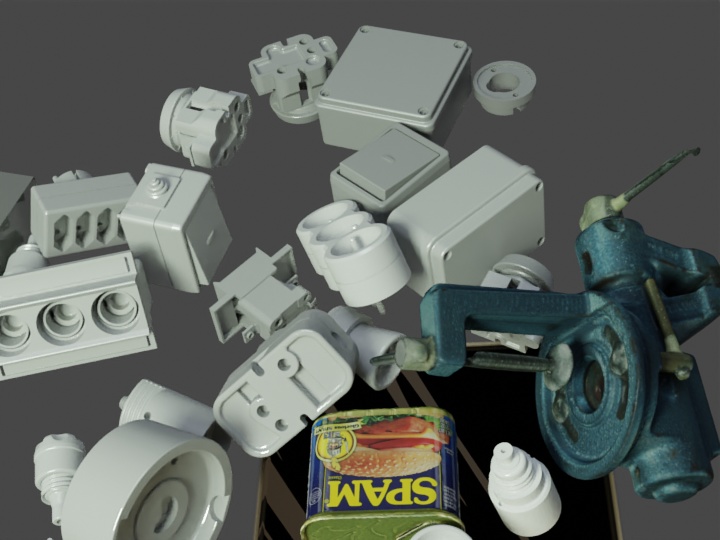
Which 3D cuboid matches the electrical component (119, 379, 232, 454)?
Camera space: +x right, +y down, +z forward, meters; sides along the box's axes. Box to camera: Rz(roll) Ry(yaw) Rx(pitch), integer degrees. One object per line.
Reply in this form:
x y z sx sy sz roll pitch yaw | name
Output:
-0.134 0.107 0.752 0.081 0.043 0.043 20 55 23 | electrical component

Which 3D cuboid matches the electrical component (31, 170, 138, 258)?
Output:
-0.231 -0.057 0.888 0.083 0.047 0.075 -12 45 -29 | electrical component

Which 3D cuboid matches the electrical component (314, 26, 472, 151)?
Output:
0.032 -0.154 0.942 0.109 0.056 0.108 14 53 19 | electrical component

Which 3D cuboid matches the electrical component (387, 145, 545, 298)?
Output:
0.083 -0.030 0.814 0.113 0.078 0.057 -36 51 -21 | electrical component

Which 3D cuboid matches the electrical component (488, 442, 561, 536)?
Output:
0.100 0.134 0.675 0.040 0.078 0.040 -15 44 15 | electrical component

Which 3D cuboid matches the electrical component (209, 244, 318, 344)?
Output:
-0.070 0.025 0.814 0.064 0.042 0.081 35 63 27 | electrical component

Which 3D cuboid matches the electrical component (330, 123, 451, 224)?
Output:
0.031 -0.074 0.870 0.062 0.061 0.096 35 62 31 | electrical component

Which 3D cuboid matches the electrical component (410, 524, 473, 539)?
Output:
0.050 0.186 0.649 0.045 0.055 0.045 -4 49 5 | electrical component

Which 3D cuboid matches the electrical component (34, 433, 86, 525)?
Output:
-0.205 0.145 0.736 0.035 0.035 0.061 -12 51 -2 | electrical component

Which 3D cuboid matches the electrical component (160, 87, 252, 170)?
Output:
-0.138 -0.127 0.944 0.057 0.058 0.078 16 54 17 | electrical component

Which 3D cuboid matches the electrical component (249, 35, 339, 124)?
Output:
-0.056 -0.169 0.967 0.078 0.057 0.058 -21 50 -10 | electrical component

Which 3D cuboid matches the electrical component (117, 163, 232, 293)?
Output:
-0.143 -0.036 0.840 0.061 0.096 0.061 12 52 14 | electrical component

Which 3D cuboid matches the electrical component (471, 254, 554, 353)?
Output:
0.112 0.022 0.787 0.066 0.048 0.055 21 63 24 | electrical component

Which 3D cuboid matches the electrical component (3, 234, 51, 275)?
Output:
-0.268 -0.004 0.873 0.035 0.035 0.061 -5 46 4 | electrical component

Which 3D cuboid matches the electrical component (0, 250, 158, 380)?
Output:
-0.221 0.030 0.813 0.121 0.078 0.063 -12 20 -2 | electrical component

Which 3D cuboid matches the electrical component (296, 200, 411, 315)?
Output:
0.000 0.000 0.803 0.052 0.073 0.138 -29 21 -7 | electrical component

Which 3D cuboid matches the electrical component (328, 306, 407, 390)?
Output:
0.001 0.055 0.775 0.055 0.045 0.045 26 58 28 | electrical component

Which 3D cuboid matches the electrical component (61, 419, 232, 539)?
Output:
-0.139 0.147 0.680 0.060 0.108 0.108 19 55 30 | electrical component

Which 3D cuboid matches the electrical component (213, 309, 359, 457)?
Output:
-0.049 0.074 0.734 0.095 0.053 0.059 -41 8 13 | electrical component

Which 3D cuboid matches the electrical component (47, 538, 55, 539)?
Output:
-0.183 0.224 0.651 0.062 0.061 0.096 -34 61 -20 | electrical component
